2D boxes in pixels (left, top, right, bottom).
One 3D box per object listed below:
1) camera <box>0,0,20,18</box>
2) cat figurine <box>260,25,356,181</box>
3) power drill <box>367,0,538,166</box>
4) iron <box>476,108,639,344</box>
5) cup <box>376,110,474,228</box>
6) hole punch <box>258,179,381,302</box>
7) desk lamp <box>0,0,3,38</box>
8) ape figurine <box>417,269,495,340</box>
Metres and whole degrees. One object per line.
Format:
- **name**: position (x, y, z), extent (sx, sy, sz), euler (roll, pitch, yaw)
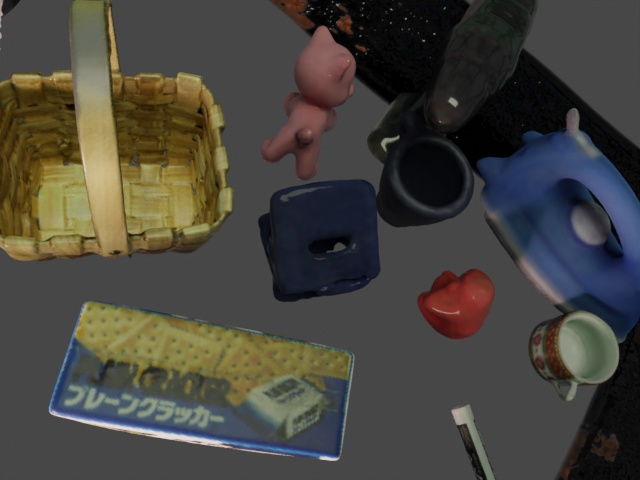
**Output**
- **camera**: position (-0.331, -0.301, 0.531), extent (0.143, 0.100, 0.137), euler (42, 65, 0)
- **cat figurine**: position (-0.004, -0.141, 0.570), extent (0.067, 0.117, 0.128), euler (21, 67, -9)
- **power drill**: position (0.126, -0.146, 0.562), extent (0.075, 0.208, 0.230), euler (34, 66, -3)
- **iron**: position (0.288, -0.011, 0.604), extent (0.119, 0.141, 0.258), euler (-31, 83, -24)
- **cup**: position (0.091, -0.062, 0.586), extent (0.092, 0.094, 0.118), euler (-11, 76, -20)
- **hole punch**: position (0.005, 0.002, 0.539), extent (0.109, 0.091, 0.101), euler (-9, 75, -20)
- **desk lamp**: position (-0.326, -0.169, 0.426), extent (0.204, 0.213, 0.118), euler (-5, 74, -18)
- **ape figurine**: position (0.141, 0.057, 0.563), extent (0.078, 0.092, 0.076), euler (-2, 73, -18)
